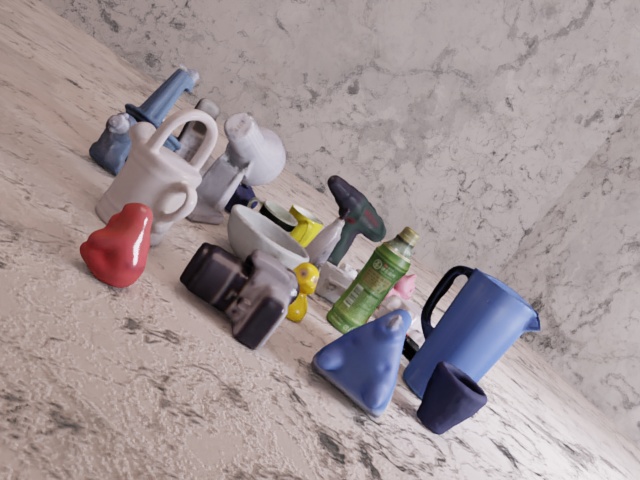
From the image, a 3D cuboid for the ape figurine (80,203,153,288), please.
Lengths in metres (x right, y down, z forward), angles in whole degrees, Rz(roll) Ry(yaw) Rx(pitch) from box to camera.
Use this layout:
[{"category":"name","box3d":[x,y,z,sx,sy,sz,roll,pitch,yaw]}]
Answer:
[{"category":"ape figurine","box3d":[-0.213,-0.001,0.623,0.076,0.092,0.078,42,10,33]}]

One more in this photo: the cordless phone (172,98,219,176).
[{"category":"cordless phone","box3d":[-0.243,-0.188,1.182,0.094,0.185,0.148,42,10,35]}]

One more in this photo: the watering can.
[{"category":"watering can","box3d":[-0.219,-0.101,0.791,0.172,0.194,0.101,38,9,12]}]

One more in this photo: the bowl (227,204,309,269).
[{"category":"bowl","box3d":[-0.106,0.012,1.027,0.167,0.074,0.167,36,9,-6]}]

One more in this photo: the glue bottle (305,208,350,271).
[{"category":"glue bottle","box3d":[0.011,0.004,1.197,0.037,0.173,0.078,39,9,20]}]

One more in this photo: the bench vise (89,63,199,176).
[{"category":"bench vise","box3d":[-0.287,-0.209,1.003,0.122,0.219,0.207,34,9,-16]}]

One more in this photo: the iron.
[{"category":"iron","box3d":[0.088,0.151,0.830,0.118,0.141,0.259,38,9,12]}]

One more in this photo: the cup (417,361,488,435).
[{"category":"cup","box3d":[0.202,0.254,0.889,0.118,0.095,0.091,28,12,-43]}]

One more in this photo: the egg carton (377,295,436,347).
[{"category":"egg carton","box3d":[0.201,0.187,1.319,0.151,0.069,0.107,28,12,-45]}]

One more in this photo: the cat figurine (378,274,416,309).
[{"category":"cat figurine","box3d":[0.194,0.125,1.456,0.067,0.117,0.128,42,10,31]}]

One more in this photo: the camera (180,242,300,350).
[{"category":"camera","box3d":[-0.103,0.051,0.750,0.137,0.100,0.143,35,9,-12]}]

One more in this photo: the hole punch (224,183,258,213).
[{"category":"hole punch","box3d":[-0.189,-0.114,1.311,0.101,0.091,0.109,39,9,15]}]

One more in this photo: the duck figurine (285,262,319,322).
[{"category":"duck figurine","box3d":[-0.037,0.074,0.934,0.078,0.086,0.104,33,9,-23]}]

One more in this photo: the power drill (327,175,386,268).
[{"category":"power drill","box3d":[0.051,-0.026,1.396,0.231,0.208,0.075,29,11,-39]}]

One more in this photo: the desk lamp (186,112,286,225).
[{"category":"desk lamp","box3d":[-0.173,-0.140,1.105,0.117,0.213,0.204,38,9,13]}]
